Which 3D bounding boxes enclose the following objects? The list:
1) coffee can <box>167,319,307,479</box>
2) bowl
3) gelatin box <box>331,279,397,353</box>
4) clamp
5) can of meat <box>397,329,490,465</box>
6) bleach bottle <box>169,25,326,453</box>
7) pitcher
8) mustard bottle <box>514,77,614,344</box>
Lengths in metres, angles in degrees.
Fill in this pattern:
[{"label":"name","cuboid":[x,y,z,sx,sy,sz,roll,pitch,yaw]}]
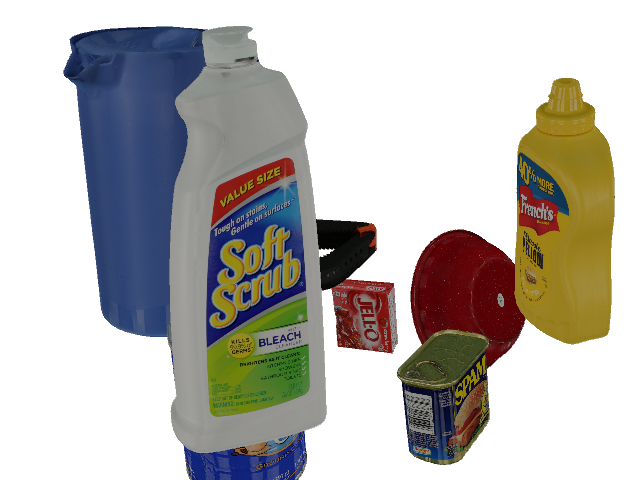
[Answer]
[{"label":"coffee can","cuboid":[-0.065,0.124,0.860,0.103,0.140,0.103,-2,31,1]},{"label":"bowl","cuboid":[0.173,0.066,1.152,0.161,0.162,0.055,0,-5,-40]},{"label":"gelatin box","cuboid":[0.056,0.093,1.326,0.073,0.089,0.030,5,29,21]},{"label":"clamp","cuboid":[-0.040,0.030,1.049,0.210,0.036,0.164,-11,41,-9]},{"label":"can of meat","cuboid":[0.115,0.141,0.966,0.058,0.084,0.101,6,25,31]},{"label":"bleach bottle","cuboid":[-0.052,-0.001,0.649,0.102,0.251,0.068,-10,20,-16]},{"label":"pitcher","cuboid":[-0.122,-0.053,0.878,0.149,0.243,0.145,0,20,-4]},{"label":"mustard bottle","cuboid":[0.179,-0.026,0.786,0.058,0.192,0.096,-11,28,-12]}]
